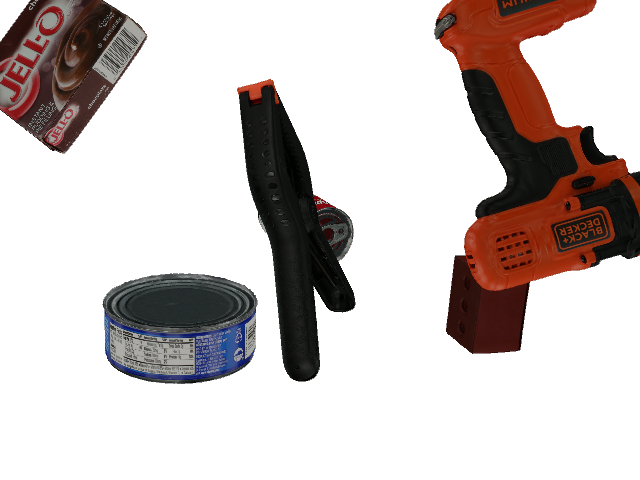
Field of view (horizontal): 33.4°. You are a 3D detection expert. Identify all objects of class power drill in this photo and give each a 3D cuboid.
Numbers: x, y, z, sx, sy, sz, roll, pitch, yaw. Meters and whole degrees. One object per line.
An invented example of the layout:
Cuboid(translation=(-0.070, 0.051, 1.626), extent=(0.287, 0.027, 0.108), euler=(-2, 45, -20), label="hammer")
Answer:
Cuboid(translation=(0.162, -0.077, 0.669), extent=(0.184, 0.187, 0.057), euler=(-17, -2, -5), label="power drill")

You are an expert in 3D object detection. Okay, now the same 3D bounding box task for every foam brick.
Cuboid(translation=(0.150, 0.056, 0.959), extent=(0.051, 0.078, 0.053), euler=(-4, 20, -22), label="foam brick")

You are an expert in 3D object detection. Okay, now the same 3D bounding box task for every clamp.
Cuboid(translation=(-0.018, -0.015, 0.798), extent=(0.036, 0.210, 0.164), euler=(-12, 5, 14), label="clamp")

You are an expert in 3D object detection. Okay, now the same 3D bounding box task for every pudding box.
Cuboid(translation=(-0.197, -0.135, 0.802), extent=(0.090, 0.113, 0.039), euler=(35, -3, 26), label="pudding box")

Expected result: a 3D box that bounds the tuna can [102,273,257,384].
Cuboid(translation=(-0.078, 0.048, 0.600), extent=(0.086, 0.034, 0.086), euler=(2, 18, -1), label="tuna can")

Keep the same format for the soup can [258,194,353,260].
Cuboid(translation=(-0.018, -0.019, 1.175), extent=(0.068, 0.068, 0.102), euler=(0, 19, -31), label="soup can")
